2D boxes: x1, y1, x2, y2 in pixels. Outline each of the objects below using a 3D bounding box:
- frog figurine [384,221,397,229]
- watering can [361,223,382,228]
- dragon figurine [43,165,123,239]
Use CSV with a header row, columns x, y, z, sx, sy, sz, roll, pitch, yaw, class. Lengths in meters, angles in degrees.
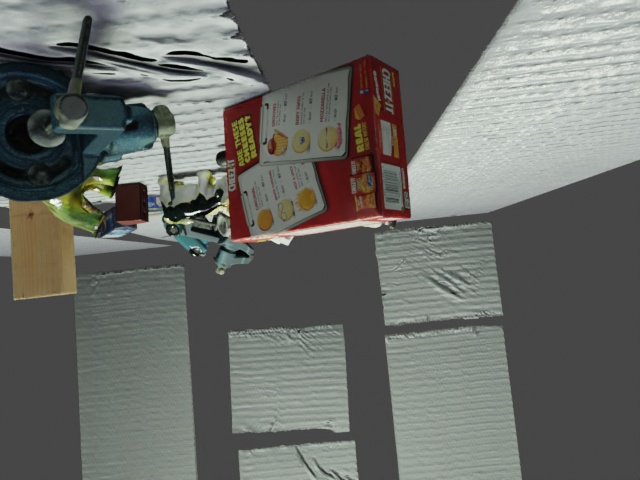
x,y,z,sx,sy,sz,roll,pitch,yaw,class
0.147,-0.110,1.441,0.161,0.121,0.138,31,-160,21,frog figurine
0.004,-0.067,1.340,0.348,0.104,0.224,13,-179,16,watering can
-0.453,-0.083,0.814,0.242,0.123,0.407,15,166,-24,dragon figurine
